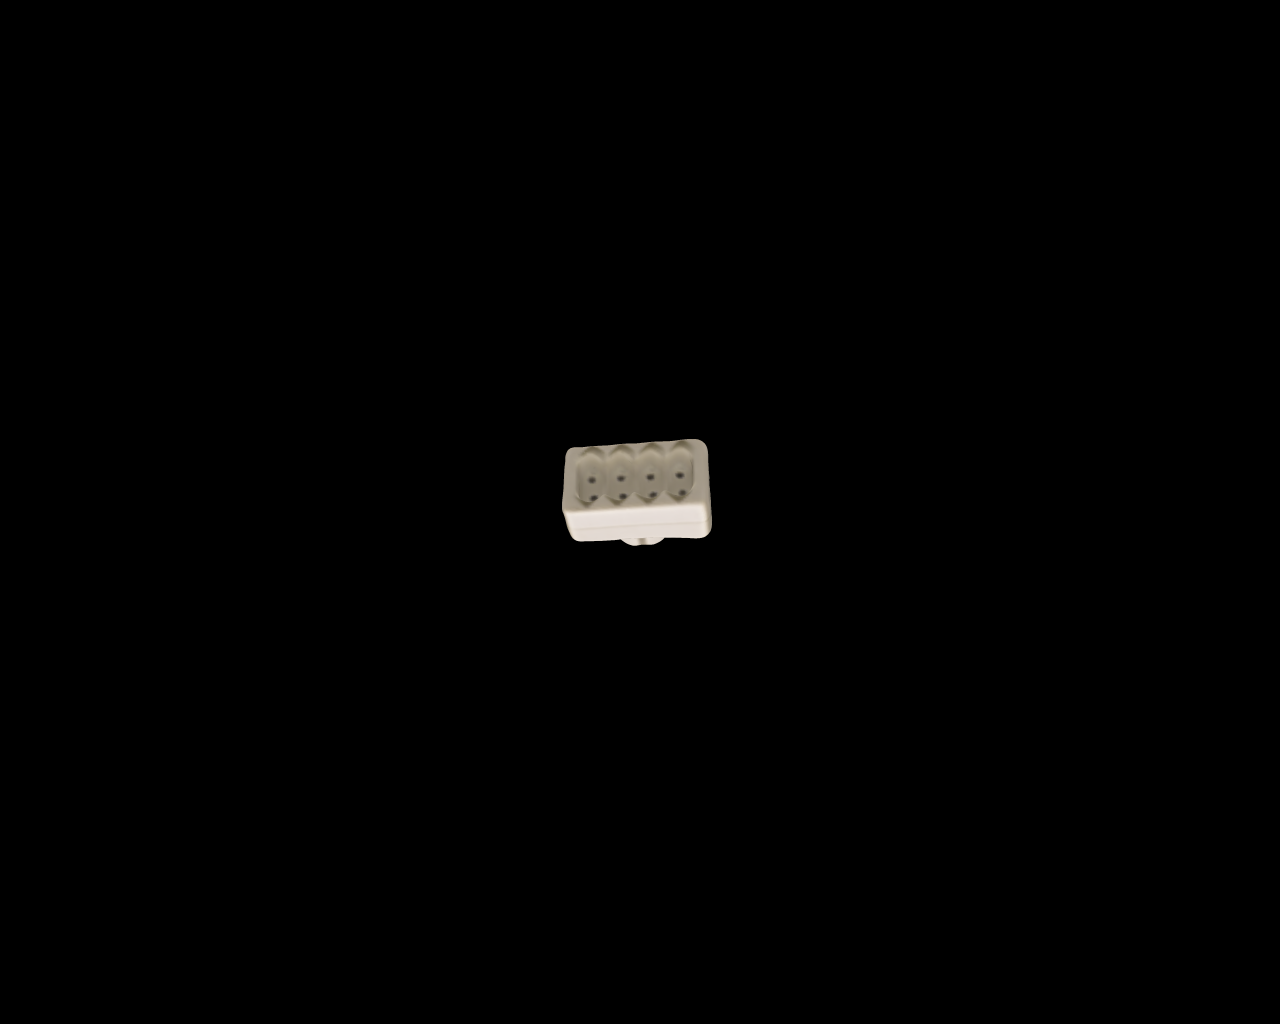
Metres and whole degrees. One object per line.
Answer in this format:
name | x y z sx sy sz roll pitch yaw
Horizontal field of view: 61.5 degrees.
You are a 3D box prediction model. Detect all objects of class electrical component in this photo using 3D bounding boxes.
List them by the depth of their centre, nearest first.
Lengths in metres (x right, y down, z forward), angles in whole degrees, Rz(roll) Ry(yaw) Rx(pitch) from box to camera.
electrical component | 0.001 -0.003 0.650 0.083 0.047 0.075 -3 -32 5
